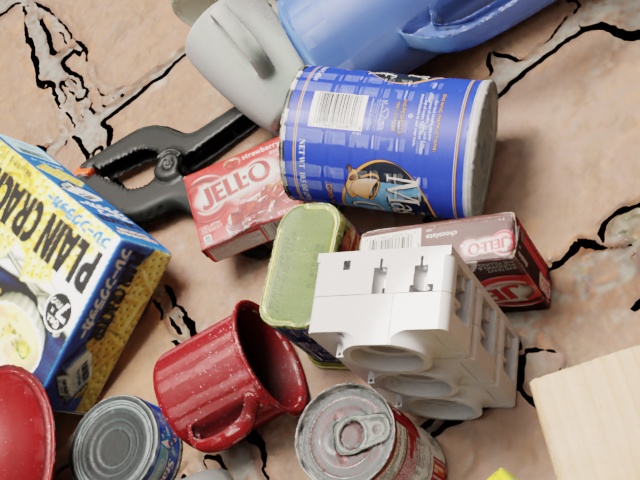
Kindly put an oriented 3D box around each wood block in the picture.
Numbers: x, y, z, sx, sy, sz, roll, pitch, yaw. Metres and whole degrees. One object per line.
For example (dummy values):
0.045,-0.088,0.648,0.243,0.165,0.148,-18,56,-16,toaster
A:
0.198,0.173,0.605,0.090,0.090,0.206,-21,57,17,wood block

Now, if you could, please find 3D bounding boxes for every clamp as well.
-0.120,-0.050,0.920,0.210,0.036,0.164,-8,62,20,clamp

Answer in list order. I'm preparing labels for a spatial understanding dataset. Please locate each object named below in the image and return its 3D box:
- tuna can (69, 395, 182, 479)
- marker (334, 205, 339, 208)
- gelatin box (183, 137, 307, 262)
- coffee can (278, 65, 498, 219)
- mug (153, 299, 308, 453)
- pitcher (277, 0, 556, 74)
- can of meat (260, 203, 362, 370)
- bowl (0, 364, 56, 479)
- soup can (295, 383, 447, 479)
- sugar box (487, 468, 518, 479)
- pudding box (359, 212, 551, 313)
-0.152,0.165,0.830,0.086,0.033,0.086,-12,61,23,tuna can
-0.006,0.001,0.844,0.020,0.020,0.121,12,72,32,marker
-0.059,-0.032,0.849,0.089,0.030,0.073,-21,60,7,gelatin box
0.052,-0.071,0.781,0.140,0.102,0.103,8,69,16,coffee can
-0.068,0.110,0.774,0.082,0.093,0.117,-30,29,17,mug
0.093,-0.206,0.831,0.243,0.149,0.145,-33,89,14,pitcher
0.003,0.033,0.783,0.058,0.083,0.102,-1,65,29,can of meat
-0.272,0.170,0.812,0.162,0.055,0.162,-16,64,37,bowl
0.036,0.141,0.699,0.069,0.102,0.068,-12,61,22,soup can
0.070,0.219,0.649,0.176,0.093,0.048,-44,53,2,sugar box
0.094,0.022,0.737,0.114,0.090,0.039,-6,61,26,pudding box
